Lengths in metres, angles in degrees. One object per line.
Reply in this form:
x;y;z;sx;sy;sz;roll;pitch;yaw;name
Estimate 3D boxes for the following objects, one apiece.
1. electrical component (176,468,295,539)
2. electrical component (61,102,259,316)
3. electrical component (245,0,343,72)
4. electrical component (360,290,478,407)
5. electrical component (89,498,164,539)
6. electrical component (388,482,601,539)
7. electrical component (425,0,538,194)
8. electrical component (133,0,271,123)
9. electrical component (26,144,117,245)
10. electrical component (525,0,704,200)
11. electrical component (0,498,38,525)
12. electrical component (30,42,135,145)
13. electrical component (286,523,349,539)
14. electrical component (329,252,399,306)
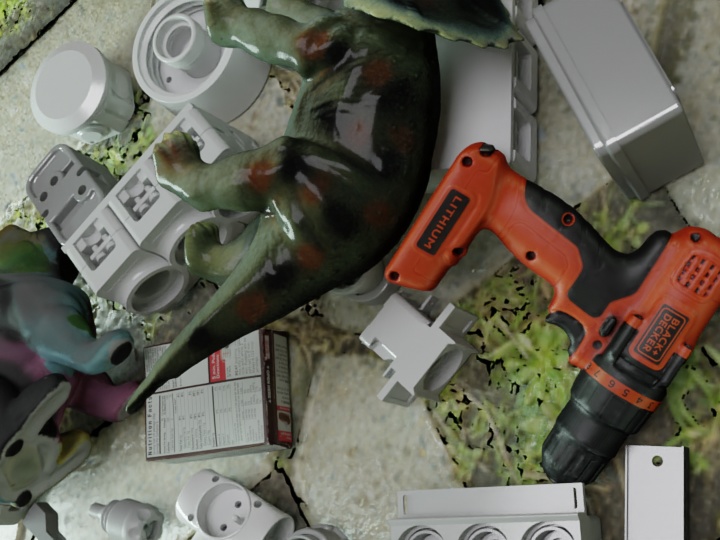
-0.100;0.193;0.769;0.077;0.044;0.079;24;71;29;electrical component
-0.137;-0.040;0.819;0.150;0.089;0.061;-46;63;11;electrical component
-0.052;-0.211;0.807;0.060;0.108;0.108;38;97;34;electrical component
0.038;0.052;0.739;0.064;0.042;0.081;42;98;31;electrical component
-0.182;0.191;0.823;0.061;0.035;0.035;10;83;31;electrical component
0.087;0.176;0.674;0.121;0.063;0.078;-8;76;25;electrical component
0.074;-0.134;0.749;0.089;0.062;0.150;-3;78;26;electrical component
-0.132;-0.175;0.863;0.108;0.060;0.108;-6;76;25;electrical component
-0.221;-0.052;0.877;0.053;0.059;0.095;-48;54;7;electrical component
0.162;-0.112;0.674;0.056;0.109;0.108;-29;67;16;electrical component
-0.299;0.153;0.879;0.059;0.054;0.095;-49;63;9;electrical component
-0.235;-0.149;0.915;0.080;0.051;0.080;-6;76;26;electrical component
-0.036;0.197;0.732;0.048;0.062;0.048;-6;76;25;electrical component
0.000;0.000;0.761;0.045;0.055;0.045;-6;76;26;electrical component
